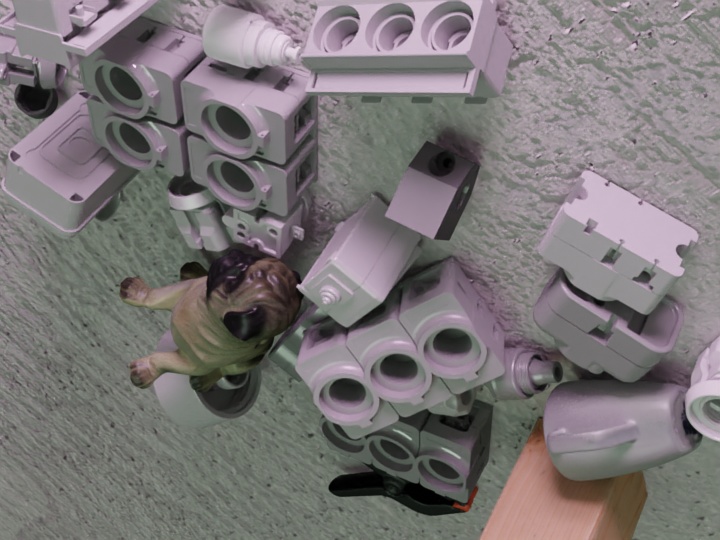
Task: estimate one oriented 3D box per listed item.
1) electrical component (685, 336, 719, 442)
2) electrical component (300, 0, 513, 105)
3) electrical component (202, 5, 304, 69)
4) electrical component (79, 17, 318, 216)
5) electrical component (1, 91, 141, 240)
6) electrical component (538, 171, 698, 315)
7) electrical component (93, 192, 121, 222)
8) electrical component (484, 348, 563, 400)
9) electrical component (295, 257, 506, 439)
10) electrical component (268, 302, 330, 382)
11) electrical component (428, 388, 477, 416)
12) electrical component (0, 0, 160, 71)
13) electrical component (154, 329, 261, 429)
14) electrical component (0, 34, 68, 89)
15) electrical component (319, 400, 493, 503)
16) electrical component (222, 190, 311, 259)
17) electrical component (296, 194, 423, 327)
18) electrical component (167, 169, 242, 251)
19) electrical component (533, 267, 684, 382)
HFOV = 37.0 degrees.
[{"bbox_3d":[0.271,0.088,0.782,0.058,0.057,0.078,31,142,5],"label":"electrical component"},{"bbox_3d":[0.032,-0.143,0.703,0.121,0.078,0.063,6,163,32],"label":"electrical component"},{"bbox_3d":[-0.078,-0.166,0.784,0.078,0.040,0.040,20,140,18],"label":"electrical component"},{"bbox_3d":[-0.129,-0.122,0.852,0.186,0.060,0.105,21,140,17],"label":"electrical component"},{"bbox_3d":[-0.245,-0.090,0.929,0.078,0.113,0.057,34,140,1],"label":"electrical component"},{"bbox_3d":[0.177,-0.016,0.747,0.089,0.050,0.055,31,142,6],"label":"electrical component"},{"bbox_3d":[-0.272,-0.088,1.007,0.077,0.044,0.079,16,138,23],"label":"electrical component"},{"bbox_3d":[0.137,0.086,0.890,0.062,0.043,0.043,-8,126,39],"label":"electrical component"},{"bbox_3d":[0.034,0.069,0.885,0.150,0.061,0.089,-27,114,21],"label":"electrical component"},{"bbox_3d":[-0.023,0.065,0.978,0.074,0.052,0.138,39,141,-5],"label":"electrical component"},{"bbox_3d":[0.069,0.107,0.963,0.062,0.043,0.043,2,132,37],"label":"electrical component"},{"bbox_3d":[-0.191,-0.203,0.763,0.079,0.121,0.063,18,136,20],"label":"electrical component"},{"bbox_3d":[-0.144,0.100,1.065,0.060,0.108,0.108,-14,121,37],"label":"electrical component"},{"bbox_3d":[-0.277,-0.179,0.904,0.055,0.066,0.048,12,140,-2],"label":"electrical component"},{"bbox_3d":[0.042,0.152,1.014,0.150,0.061,0.089,19,139,20],"label":"electrical component"},{"bbox_3d":[-0.072,-0.047,0.893,0.066,0.055,0.048,23,140,14],"label":"electrical component"},{"bbox_3d":[0.000,0.000,0.857,0.061,0.096,0.062,40,142,-10],"label":"electrical component"},{"bbox_3d":[-0.131,-0.056,0.926,0.078,0.058,0.057,8,137,35],"label":"electrical component"},{"bbox_3d":[0.181,0.036,0.796,0.095,0.053,0.059,33,142,3],"label":"electrical component"}]
